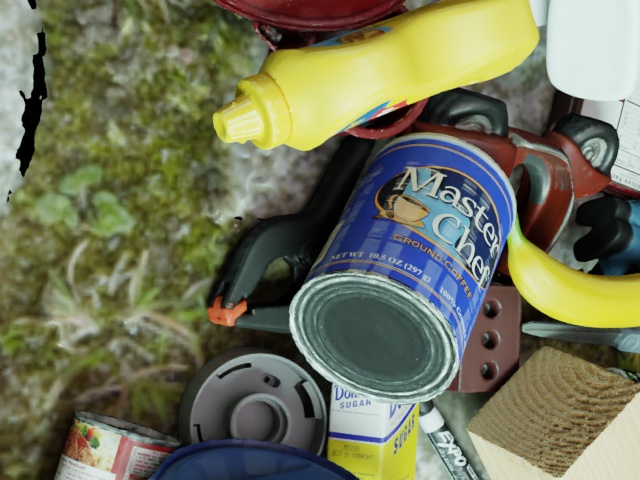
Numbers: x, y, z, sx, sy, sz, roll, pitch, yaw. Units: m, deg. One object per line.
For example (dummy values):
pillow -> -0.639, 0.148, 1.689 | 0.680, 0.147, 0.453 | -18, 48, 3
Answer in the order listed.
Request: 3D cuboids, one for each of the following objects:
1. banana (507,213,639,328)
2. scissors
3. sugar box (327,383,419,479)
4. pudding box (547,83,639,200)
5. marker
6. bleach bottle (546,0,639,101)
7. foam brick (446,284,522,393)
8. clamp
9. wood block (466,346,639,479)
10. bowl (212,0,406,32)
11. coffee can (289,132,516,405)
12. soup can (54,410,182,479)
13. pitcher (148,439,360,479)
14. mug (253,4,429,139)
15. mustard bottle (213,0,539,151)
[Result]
banana -> 0.208, 0.030, 0.751 | 0.197, 0.037, 0.070 | 10, 111, -22
scissors -> 0.247, 0.062, 0.798 | 0.201, 0.016, 0.096 | 23, 117, -34
sugar box -> 0.036, 0.152, 0.717 | 0.093, 0.048, 0.176 | 6, 90, -71
pudding box -> 0.229, -0.096, 0.842 | 0.089, 0.039, 0.113 | 18, 84, -25
marker -> 0.093, 0.151, 0.785 | 0.020, 0.020, 0.121 | -37, 106, -22
bleach bottle -> 0.246, -0.209, 0.807 | 0.250, 0.068, 0.102 | -49, 144, -41
foam brick -> 0.109, 0.070, 0.775 | 0.052, 0.051, 0.078 | 2, 90, -27
clamp -> -0.005, 0.001, 0.725 | 0.171, 0.039, 0.120 | -23, 94, -32
wood block -> 0.195, 0.188, 0.768 | 0.090, 0.090, 0.206 | -42, 125, -20
bowl -> -0.011, -0.203, 0.660 | 0.162, 0.055, 0.162 | 5, 53, -7
coffee can -> 0.054, 0.015, 0.652 | 0.102, 0.103, 0.140 | 50, 42, -19
soup can -> -0.131, 0.161, 0.645 | 0.068, 0.069, 0.102 | 20, 82, -26
pitcher -> -0.039, 0.253, 0.633 | 0.144, 0.149, 0.243 | -14, 119, -58
mug -> 0.005, -0.116, 0.703 | 0.117, 0.082, 0.093 | 30, 77, -24
mustard bottle -> 0.026, -0.095, 0.611 | 0.191, 0.096, 0.058 | -23, 101, -25
